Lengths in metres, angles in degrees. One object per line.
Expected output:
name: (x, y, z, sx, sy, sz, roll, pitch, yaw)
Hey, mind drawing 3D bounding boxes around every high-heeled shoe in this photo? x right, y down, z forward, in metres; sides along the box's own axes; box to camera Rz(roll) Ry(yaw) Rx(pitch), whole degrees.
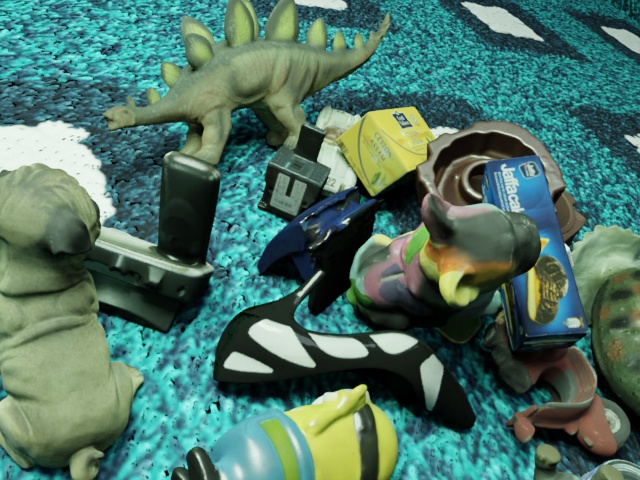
high-heeled shoe: (0.026, 0.139, 0.504, 0.249, 0.086, 0.145, 41, 74, -2)

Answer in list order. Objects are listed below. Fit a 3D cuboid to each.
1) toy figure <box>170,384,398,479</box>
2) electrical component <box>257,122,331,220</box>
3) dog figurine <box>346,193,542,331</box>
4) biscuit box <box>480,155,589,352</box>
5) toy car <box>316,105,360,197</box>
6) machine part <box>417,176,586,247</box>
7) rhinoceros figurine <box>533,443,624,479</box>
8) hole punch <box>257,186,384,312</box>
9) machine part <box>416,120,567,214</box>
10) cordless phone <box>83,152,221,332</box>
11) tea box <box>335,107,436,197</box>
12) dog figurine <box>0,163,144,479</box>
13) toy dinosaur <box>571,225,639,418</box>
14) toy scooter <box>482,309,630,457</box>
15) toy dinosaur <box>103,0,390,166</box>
toy figure: (-0.019, 0.174, 0.422, 0.180, 0.082, 0.089, -7, 79, -40)
electrical component: (-0.026, -0.080, 0.661, 0.075, 0.119, 0.048, 26, 41, 0)
dog figurine: (0.098, 0.025, 0.495, 0.192, 0.219, 0.108, -12, 78, 16)
biscuit box: (0.219, 0.010, 0.567, 0.063, 0.059, 0.203, -6, 64, 5)
toy car: (0.022, -0.131, 0.783, 0.073, 0.056, 0.202, 17, 41, -7)
machine part: (0.262, -0.045, 0.778, 0.201, 0.087, 0.201, -24, 58, -42)
rhinoceros figurine: (0.193, 0.253, 0.421, 0.073, 0.112, 0.190, 16, 26, 17)
hole punch: (-0.001, -0.002, 0.599, 0.092, 0.115, 0.142, 33, 41, 24)
machine part: (0.209, -0.067, 0.674, 0.179, 0.056, 0.179, -3, 62, 6)
cordless phone: (-0.163, -0.014, 0.480, 0.147, 0.184, 0.089, 20, 46, -3)
tea box: (0.107, -0.129, 0.764, 0.098, 0.068, 0.169, 56, 34, 3)
dog figurine: (-0.188, 0.062, 0.384, 0.172, 0.190, 0.121, 44, 45, 20)
toy dinosaur: (0.373, 0.117, 0.602, 0.192, 0.131, 0.405, -4, 36, 24)
toy scooter: (0.231, 0.148, 0.569, 0.135, 0.075, 0.184, -8, 54, -30)
toy dinosaur: (-0.064, -0.217, 0.715, 0.471, 0.198, 0.105, -23, 28, -38)
